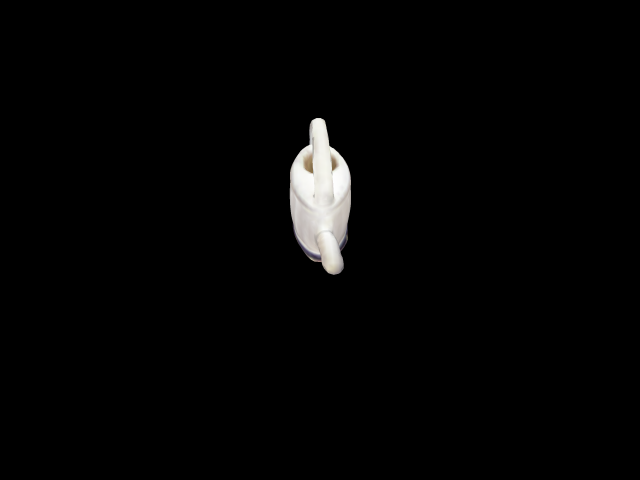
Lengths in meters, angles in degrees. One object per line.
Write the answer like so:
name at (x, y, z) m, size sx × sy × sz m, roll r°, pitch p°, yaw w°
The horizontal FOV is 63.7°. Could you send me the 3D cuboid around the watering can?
watering can at (0.003, -0.043, 0.850) m, size 0.104 × 0.356 × 0.219 m, roll -2°, pitch -39°, yaw -2°
